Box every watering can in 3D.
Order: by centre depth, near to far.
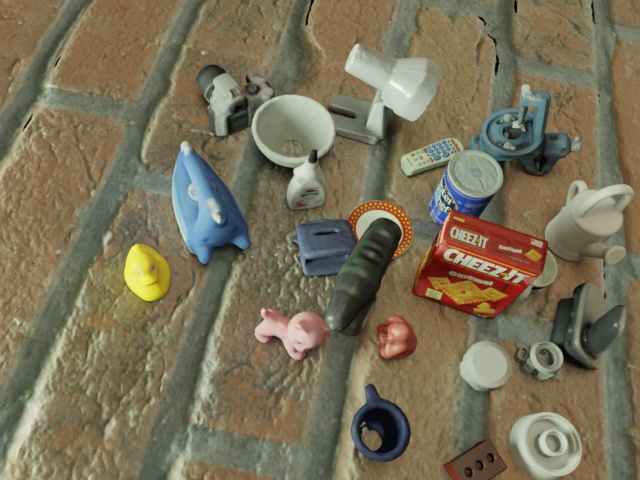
[{"bbox_3d":[0.514,-0.037,1.070,0.101,0.194,0.172,-26,69,-18],"label":"watering can"}]

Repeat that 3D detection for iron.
[{"bbox_3d":[-0.218,-0.095,1.046,0.119,0.141,0.258,-21,67,-16],"label":"iron"}]

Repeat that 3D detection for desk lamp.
[{"bbox_3d":[0.118,-0.289,1.141,0.203,0.213,0.118,14,63,1],"label":"desk lamp"}]

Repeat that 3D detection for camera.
[{"bbox_3d":[-0.183,-0.309,1.181,0.143,0.101,0.136,-30,70,-19],"label":"camera"}]

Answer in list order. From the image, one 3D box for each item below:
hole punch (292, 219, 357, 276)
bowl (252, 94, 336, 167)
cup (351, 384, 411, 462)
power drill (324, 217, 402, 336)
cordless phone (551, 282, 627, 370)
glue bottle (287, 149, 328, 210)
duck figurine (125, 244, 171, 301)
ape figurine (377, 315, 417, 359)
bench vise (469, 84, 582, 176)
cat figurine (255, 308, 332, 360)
[{"bbox_3d":[0.010,0.004,1.050,0.109,0.091,0.101,-8,64,-10],"label":"hole punch"},{"bbox_3d":[-0.054,-0.207,1.159,0.167,0.075,0.167,3,63,-5],"label":"bowl"},{"bbox_3d":[0.086,0.295,0.909,0.092,0.095,0.117,-10,65,-11],"label":"cup"},{"bbox_3d":[0.062,0.081,0.951,0.075,0.208,0.230,26,63,7],"label":"power drill"},{"bbox_3d":[0.484,0.132,0.986,0.094,0.185,0.148,17,63,3],"label":"cordless phone"},{"bbox_3d":[-0.020,-0.114,1.060,0.078,0.173,0.037,-13,65,-12],"label":"glue bottle"},{"bbox_3d":[-0.305,0.046,0.996,0.078,0.086,0.104,-21,67,-16],"label":"duck figurine"},{"bbox_3d":[0.133,0.165,0.982,0.076,0.092,0.078,30,64,9],"label":"ape figurine"},{"bbox_3d":[0.425,-0.230,1.142,0.207,0.220,0.121,-6,64,-9],"label":"bench vise"},{"bbox_3d":[-0.043,0.147,0.957,0.127,0.118,0.067,23,63,6],"label":"cat figurine"}]
